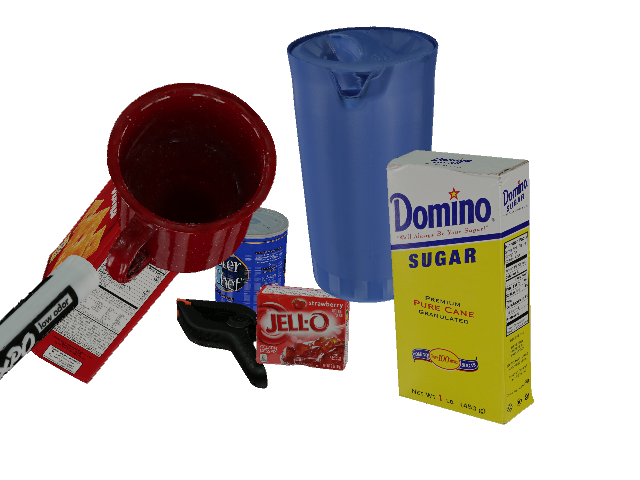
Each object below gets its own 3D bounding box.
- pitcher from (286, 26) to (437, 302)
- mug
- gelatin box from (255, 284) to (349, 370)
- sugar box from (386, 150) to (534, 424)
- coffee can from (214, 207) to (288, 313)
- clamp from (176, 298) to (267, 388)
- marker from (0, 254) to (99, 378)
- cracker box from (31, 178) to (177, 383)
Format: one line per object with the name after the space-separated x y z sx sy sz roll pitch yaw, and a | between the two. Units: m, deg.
0.044 -0.074 0.999 0.149 0.243 0.145 -20 31 -31 | pitcher
-0.083 -0.022 0.616 0.093 0.117 0.082 32 -25 3 | mug
-0.017 0.084 1.032 0.089 0.073 0.030 4 15 10 | gelatin box
0.096 0.030 0.733 0.094 0.176 0.048 9 23 40 | sugar box
-0.099 0.035 1.522 0.103 0.140 0.103 3 23 -1 | coffee can
-0.095 0.112 1.256 0.210 0.036 0.164 14 22 27 | clamp
-0.136 0.049 0.440 0.020 0.020 0.121 0 36 39 | marker
-0.166 -0.007 0.932 0.072 0.214 0.164 33 21 -20 | cracker box
